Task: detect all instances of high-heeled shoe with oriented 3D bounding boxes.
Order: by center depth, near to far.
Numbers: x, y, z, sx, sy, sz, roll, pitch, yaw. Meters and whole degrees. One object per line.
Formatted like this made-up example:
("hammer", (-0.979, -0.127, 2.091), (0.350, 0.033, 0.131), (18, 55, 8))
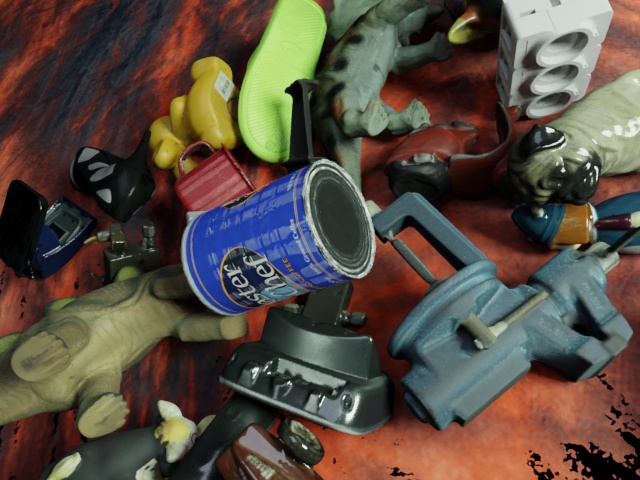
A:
("high-heeled shoe", (-0.299, -0.062, 0.739), (0.249, 0.086, 0.145), (-20, 52, 43))

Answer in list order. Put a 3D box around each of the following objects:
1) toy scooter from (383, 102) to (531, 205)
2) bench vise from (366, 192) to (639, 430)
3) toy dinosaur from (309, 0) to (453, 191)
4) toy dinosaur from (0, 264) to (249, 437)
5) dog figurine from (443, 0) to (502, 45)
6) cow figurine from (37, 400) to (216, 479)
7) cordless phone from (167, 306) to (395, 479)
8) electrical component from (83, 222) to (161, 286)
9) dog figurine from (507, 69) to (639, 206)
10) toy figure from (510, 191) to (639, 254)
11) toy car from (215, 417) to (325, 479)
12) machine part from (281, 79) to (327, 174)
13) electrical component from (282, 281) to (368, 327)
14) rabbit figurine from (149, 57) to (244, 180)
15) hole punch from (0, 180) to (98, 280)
("toy scooter", (0.168, -0.101, 0.599), (0.184, 0.075, 0.135), (4, 56, 21))
("bench vise", (0.131, 0.034, 0.469), (0.223, 0.128, 0.241), (-41, 62, 1))
("toy dinosaur", (0.053, -0.207, 0.709), (0.192, 0.131, 0.405), (5, 62, 51))
("toy dinosaur", (-0.239, 0.111, 0.525), (0.471, 0.105, 0.199), (-25, 14, -29))
("dog figurine", (0.200, -0.294, 0.656), (0.192, 0.108, 0.219), (24, 34, 38))
("cow figurine", (-0.167, 0.197, 0.481), (0.167, 0.098, 0.068), (-31, 42, -3))
("cordless phone", (-0.035, 0.155, 0.441), (0.147, 0.088, 0.184), (12, 45, 30))
("electrical component", (-0.238, 0.024, 0.652), (0.078, 0.102, 0.045), (-22, 47, -30))
("dog figurine", (0.255, -0.090, 0.511), (0.191, 0.172, 0.121), (-22, 76, 4))
("toy figure", (0.260, -0.016, 0.500), (0.155, 0.064, 0.058), (-4, 62, 18))
("toy car", (0.010, 0.213, 0.369), (0.202, 0.053, 0.089), (44, 89, 4))
("machine part", (-0.021, -0.125, 0.660), (0.039, 0.138, 0.084), (-3, 5, -22))
("electrical component", (0.009, 0.065, 0.565), (0.094, 0.021, 0.063), (5, 55, 26))
("rabbit figurine", (-0.181, -0.150, 0.774), (0.173, 0.121, 0.162), (-10, 58, 32))
("hole punch", (-0.390, -0.011, 0.758), (0.142, 0.092, 0.115), (27, 96, 33))
